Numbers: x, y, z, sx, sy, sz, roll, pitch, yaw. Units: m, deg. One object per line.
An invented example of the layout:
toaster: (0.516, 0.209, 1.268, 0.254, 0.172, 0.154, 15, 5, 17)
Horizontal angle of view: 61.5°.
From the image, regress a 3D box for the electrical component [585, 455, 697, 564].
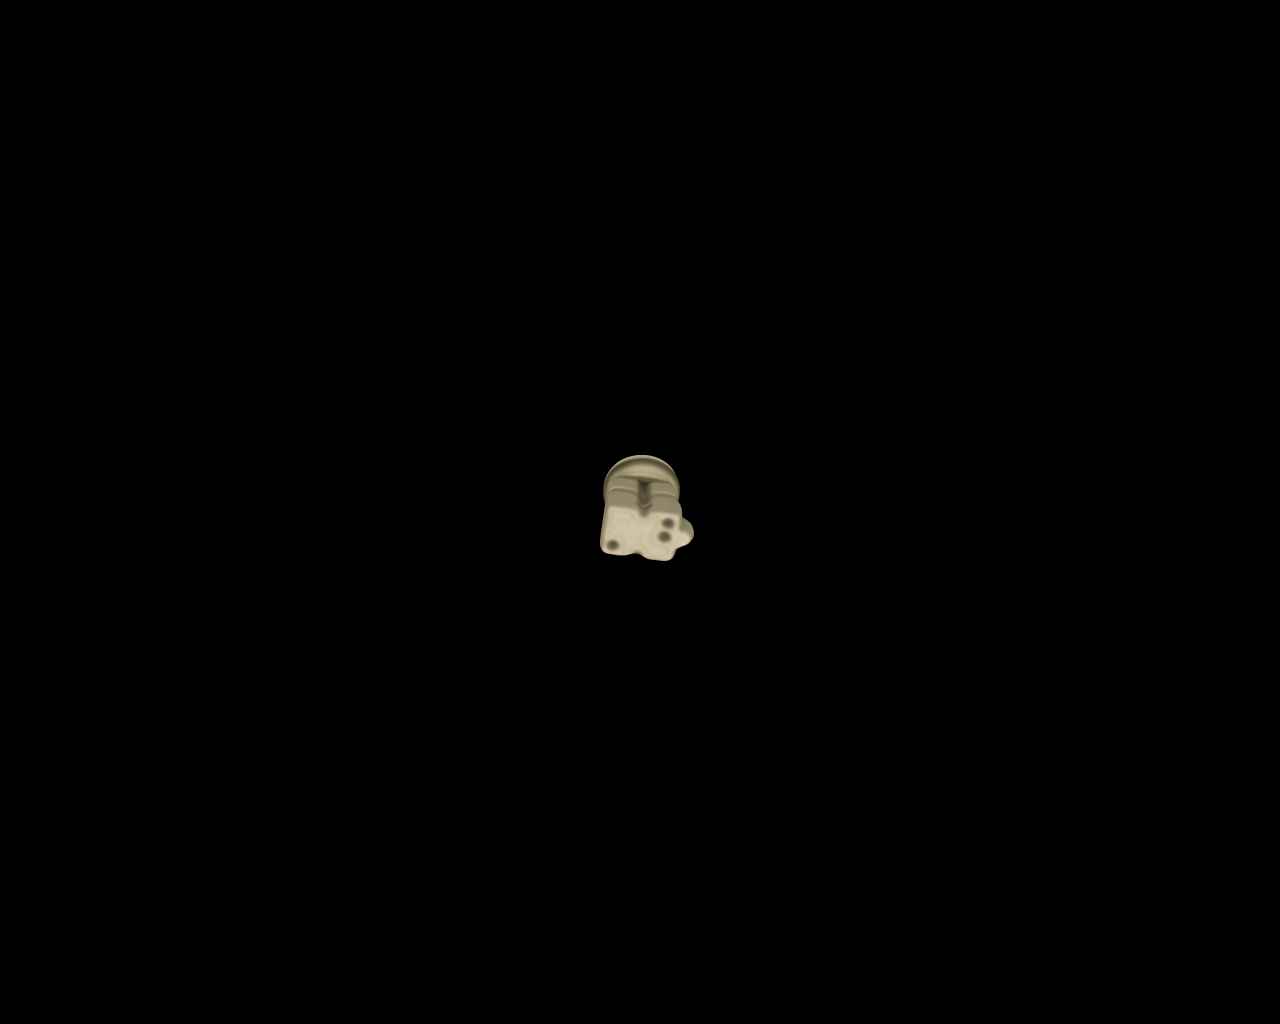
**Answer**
electrical component: (0.001, -0.003, 0.650, 0.066, 0.048, 0.055, 8, 34, -5)
